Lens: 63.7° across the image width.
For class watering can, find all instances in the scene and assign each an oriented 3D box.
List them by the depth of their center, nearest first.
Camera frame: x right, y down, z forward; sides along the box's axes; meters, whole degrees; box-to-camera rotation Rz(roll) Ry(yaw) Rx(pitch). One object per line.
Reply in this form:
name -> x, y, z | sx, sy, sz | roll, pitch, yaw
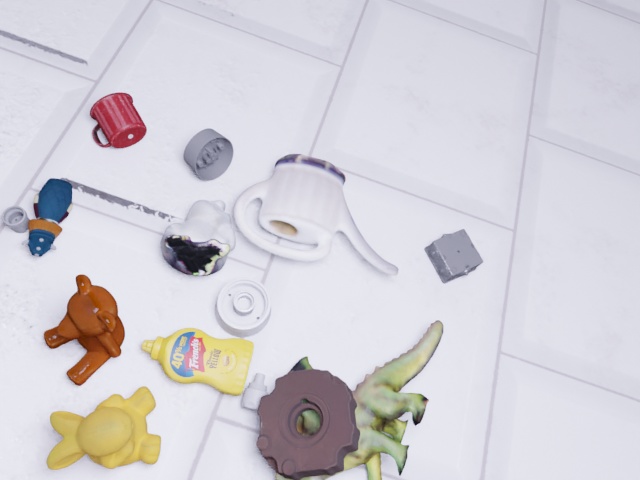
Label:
watering can -> 0.003, -0.053, 1.050 | 0.347, 0.102, 0.229 | 15, 64, -3

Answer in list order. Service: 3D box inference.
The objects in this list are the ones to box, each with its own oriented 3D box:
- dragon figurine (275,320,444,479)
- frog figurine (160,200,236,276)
dragon figurine -> 0.051, 0.287, 0.912 | 0.243, 0.119, 0.418 | 22, 62, 8
frog figurine -> -0.234, -0.009, 1.004 | 0.137, 0.120, 0.163 | -5, 32, -4
